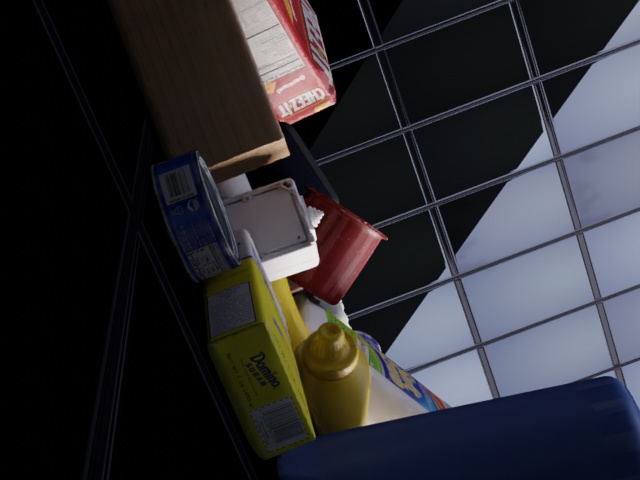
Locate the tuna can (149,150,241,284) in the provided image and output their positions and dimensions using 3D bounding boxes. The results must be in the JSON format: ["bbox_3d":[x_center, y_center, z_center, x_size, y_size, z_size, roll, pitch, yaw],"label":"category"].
[{"bbox_3d":[-0.083,-0.016,0.718,0.086,0.034,0.086,-22,92,-89],"label":"tuna can"}]

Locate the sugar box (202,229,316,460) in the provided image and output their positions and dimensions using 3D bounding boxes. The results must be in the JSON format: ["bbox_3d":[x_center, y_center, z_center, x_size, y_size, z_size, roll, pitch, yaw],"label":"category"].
[{"bbox_3d":[-0.046,0.065,0.738,0.176,0.048,0.093,-105,175,-68],"label":"sugar box"}]

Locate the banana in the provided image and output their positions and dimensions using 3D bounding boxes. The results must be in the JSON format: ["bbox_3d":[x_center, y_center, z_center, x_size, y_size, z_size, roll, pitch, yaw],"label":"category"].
[{"bbox_3d":[-0.037,0.042,0.909,0.069,0.037,0.198,11,55,-62],"label":"banana"}]

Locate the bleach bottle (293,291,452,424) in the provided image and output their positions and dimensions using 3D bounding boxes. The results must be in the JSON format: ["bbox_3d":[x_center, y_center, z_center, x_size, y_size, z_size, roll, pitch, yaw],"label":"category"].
[{"bbox_3d":[0.067,0.150,0.996,0.250,0.068,0.102,35,11,-12],"label":"bleach bottle"}]

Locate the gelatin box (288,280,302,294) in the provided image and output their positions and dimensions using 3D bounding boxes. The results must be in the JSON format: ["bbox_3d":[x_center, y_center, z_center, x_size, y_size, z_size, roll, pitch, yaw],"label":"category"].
[{"bbox_3d":[-0.027,0.037,1.080,0.073,0.089,0.030,56,11,-86],"label":"gelatin box"}]

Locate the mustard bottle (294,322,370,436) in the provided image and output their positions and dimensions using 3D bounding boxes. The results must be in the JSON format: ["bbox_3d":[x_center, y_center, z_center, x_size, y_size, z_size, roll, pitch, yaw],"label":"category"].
[{"bbox_3d":[0.009,0.130,0.826,0.192,0.058,0.096,89,-10,-47],"label":"mustard bottle"}]

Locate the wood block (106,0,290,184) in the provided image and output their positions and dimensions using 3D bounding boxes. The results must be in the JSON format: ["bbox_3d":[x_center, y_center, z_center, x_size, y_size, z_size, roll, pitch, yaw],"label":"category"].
[{"bbox_3d":[-0.103,-0.151,0.838,0.091,0.090,0.206,55,14,-86],"label":"wood block"}]

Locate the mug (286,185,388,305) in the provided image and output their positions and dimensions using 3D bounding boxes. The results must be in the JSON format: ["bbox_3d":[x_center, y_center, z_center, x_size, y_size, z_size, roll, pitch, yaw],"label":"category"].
[{"bbox_3d":[-0.007,0.001,0.989,0.117,0.081,0.093,33,0,-20],"label":"mug"}]

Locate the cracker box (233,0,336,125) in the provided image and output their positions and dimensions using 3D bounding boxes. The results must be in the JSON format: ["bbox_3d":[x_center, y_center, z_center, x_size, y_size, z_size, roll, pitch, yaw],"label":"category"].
[{"bbox_3d":[-0.062,-0.248,1.088,0.213,0.072,0.164,55,18,-45],"label":"cracker box"}]

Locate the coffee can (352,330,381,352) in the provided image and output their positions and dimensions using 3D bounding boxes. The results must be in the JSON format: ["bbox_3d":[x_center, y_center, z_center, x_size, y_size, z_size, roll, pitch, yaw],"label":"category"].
[{"bbox_3d":[0.033,0.177,1.096,0.140,0.103,0.103,-110,179,-47],"label":"coffee can"}]

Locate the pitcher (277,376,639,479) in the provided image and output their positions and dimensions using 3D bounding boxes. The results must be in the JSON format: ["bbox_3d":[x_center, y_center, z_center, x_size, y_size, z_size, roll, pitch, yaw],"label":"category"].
[{"bbox_3d":[0.101,0.176,0.731,0.149,0.243,0.145,-91,165,-69],"label":"pitcher"}]
